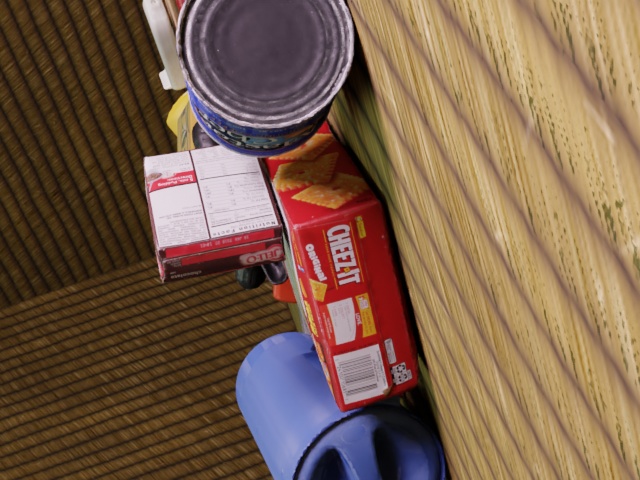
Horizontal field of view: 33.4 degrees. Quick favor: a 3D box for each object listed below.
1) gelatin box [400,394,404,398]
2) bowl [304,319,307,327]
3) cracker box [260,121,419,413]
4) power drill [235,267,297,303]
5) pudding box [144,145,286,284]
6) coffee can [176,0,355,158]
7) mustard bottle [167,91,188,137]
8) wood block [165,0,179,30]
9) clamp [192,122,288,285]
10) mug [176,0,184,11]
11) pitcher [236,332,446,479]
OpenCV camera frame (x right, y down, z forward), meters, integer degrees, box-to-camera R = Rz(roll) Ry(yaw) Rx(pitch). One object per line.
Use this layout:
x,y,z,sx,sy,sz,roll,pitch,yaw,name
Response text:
0.048,0.103,1.023,0.089,0.030,0.073,-119,9,-63,gelatin box
-0.007,0.001,1.047,0.162,0.055,0.162,166,90,-89,bowl
0.008,0.005,0.840,0.214,0.072,0.164,-115,9,-61,cracker box
-0.054,0.002,1.263,0.188,0.057,0.184,-133,46,-58,power drill
-0.080,-0.023,0.781,0.113,0.090,0.039,-109,12,-46,pudding box
-0.036,-0.111,0.673,0.140,0.102,0.103,154,97,-85,coffee can
-0.111,-0.183,1.258,0.058,0.096,0.192,51,149,-6,mustard bottle
-0.132,-0.287,1.201,0.206,0.090,0.091,86,165,-72,wood block
-0.088,-0.059,1.093,0.164,0.036,0.210,46,-155,-33,clamp
-0.100,-0.240,1.052,0.117,0.081,0.093,76,174,-47,mug
0.006,0.158,0.950,0.145,0.149,0.243,53,174,-23,pitcher
